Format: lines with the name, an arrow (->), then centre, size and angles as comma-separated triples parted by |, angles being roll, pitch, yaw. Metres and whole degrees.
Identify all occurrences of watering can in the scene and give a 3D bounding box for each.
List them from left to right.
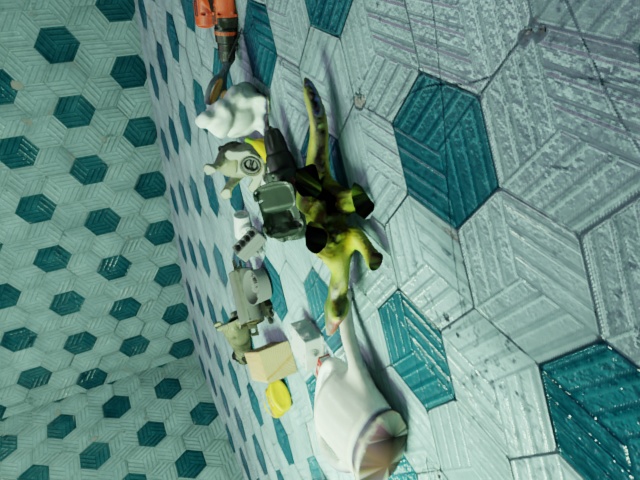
watering can -> 0.062, 0.281, 0.922 | 0.227, 0.104, 0.343 | 32, 119, 52

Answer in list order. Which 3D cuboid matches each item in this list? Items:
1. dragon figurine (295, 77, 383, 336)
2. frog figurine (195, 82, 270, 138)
dragon figurine -> 0.003, -0.045, 0.888 | 0.240, 0.122, 0.414 | 135, 128, -74
frog figurine -> -0.198, -0.277, 1.128 | 0.135, 0.160, 0.124 | 125, 129, -63
